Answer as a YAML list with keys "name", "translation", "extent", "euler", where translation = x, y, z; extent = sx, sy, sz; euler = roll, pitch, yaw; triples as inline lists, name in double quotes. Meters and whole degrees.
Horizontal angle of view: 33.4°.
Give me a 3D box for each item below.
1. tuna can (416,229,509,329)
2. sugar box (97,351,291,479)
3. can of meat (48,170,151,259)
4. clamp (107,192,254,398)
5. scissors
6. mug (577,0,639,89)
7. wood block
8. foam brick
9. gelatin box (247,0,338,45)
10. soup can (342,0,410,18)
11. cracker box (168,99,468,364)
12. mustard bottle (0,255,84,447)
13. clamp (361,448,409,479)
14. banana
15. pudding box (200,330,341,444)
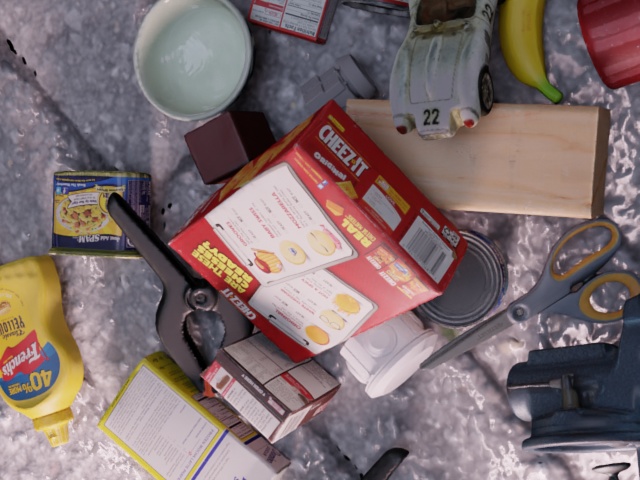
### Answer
- name: "tuna can"
  translation: [0.121, 0.033, 0.936]
  extent: [0.086, 0.033, 0.086]
  euler: [1, 94, 22]
- name: "sugar box"
  translation: [-0.123, 0.199, 1.039]
  extent: [0.176, 0.048, 0.093]
  euler: [38, 106, 11]
- name: "can of meat"
  translation: [-0.216, -0.026, 1.055]
  extent: [0.102, 0.057, 0.084]
  euler: [2, 93, 21]
- name: "clamp"
  translation: [-0.102, 0.045, 1.013]
  extent: [0.164, 0.036, 0.210]
  euler: [-9, 102, 5]
- name: "scissors"
  translation: [0.187, 0.069, 0.899]
  extent: [0.096, 0.016, 0.202]
  euler: [44, 97, 0]
- name: "mug"
  translation: [0.253, -0.181, 0.846]
  extent: [0.082, 0.093, 0.117]
  euler: [-19, 71, 26]
- name: "wood block"
  translation: [0.131, -0.070, 0.896]
  extent: [0.206, 0.090, 0.090]
  euler: [5, 95, 21]
- name: "foam brick"
  translation: [-0.079, -0.085, 0.985]
  extent: [0.053, 0.078, 0.051]
  euler: [-24, 86, 21]
- name: "gelatin box"
  translation: [-0.019, -0.231, 0.977]
  extent: [0.073, 0.030, 0.089]
  euler: [19, 101, 18]
- name: "soup can"
  translation: [0.061, -0.250, 0.924]
  extent: [0.069, 0.068, 0.102]
  euler: [13, 98, 20]
- name: "cracker box"
  translation: [-0.006, 0.001, 0.892]
  extent: [0.164, 0.072, 0.214]
  euler: [45, 141, -11]
- name: "mustard bottle"
  translation: [-0.293, 0.118, 1.094]
  extent: [0.096, 0.058, 0.191]
  euler: [-19, 87, 19]
- name: "clamp"
  translation: [0.034, 0.274, 0.985]
  extent: [0.172, 0.039, 0.120]
  euler: [-30, 77, 27]
- name: "banana"
  translation: [0.188, -0.214, 0.892]
  extent: [0.070, 0.037, 0.198]
  euler: [11, 96, 22]
- name: "pudding box"
  translation: [-0.042, 0.127, 0.965]
  extent: [0.090, 0.113, 0.039]
  euler: [40, 109, 15]
